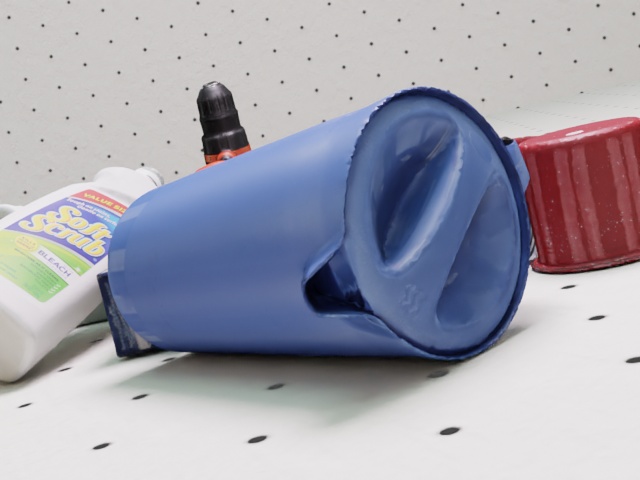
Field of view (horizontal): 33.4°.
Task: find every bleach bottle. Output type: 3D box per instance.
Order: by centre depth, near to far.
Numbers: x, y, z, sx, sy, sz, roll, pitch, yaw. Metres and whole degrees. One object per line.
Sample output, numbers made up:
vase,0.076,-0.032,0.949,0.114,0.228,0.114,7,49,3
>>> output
bleach bottle,-0.194,0.002,0.814,0.068,0.102,0.250,-58,-2,34

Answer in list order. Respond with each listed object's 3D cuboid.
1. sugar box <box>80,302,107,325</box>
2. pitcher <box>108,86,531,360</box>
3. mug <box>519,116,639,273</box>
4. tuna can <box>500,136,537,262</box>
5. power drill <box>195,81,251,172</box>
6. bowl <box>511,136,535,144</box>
sugar box,-0.201,0.039,0.983,0.093,0.048,0.176,-12,11,14
pitcher,-0.007,0.001,0.605,0.149,0.145,0.243,24,-22,-36
mug,0.184,-0.033,0.676,0.117,0.081,0.093,-13,7,6
tuna can,0.118,-0.024,0.717,0.034,0.086,0.086,-12,7,29
power drill,-0.094,-0.064,1.106,0.057,0.184,0.187,-14,17,3
bowl,0.144,-0.058,1.043,0.162,0.055,0.162,-13,7,2
